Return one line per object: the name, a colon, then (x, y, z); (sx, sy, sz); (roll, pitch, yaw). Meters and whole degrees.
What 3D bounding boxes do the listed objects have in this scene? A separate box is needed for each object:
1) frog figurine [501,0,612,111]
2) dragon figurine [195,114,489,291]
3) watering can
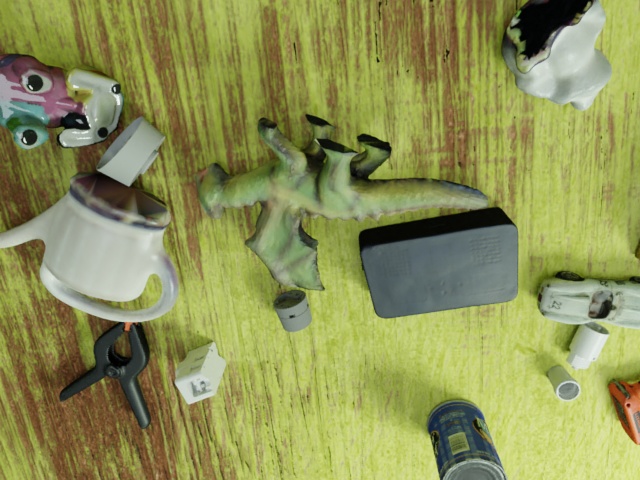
frog figurine: (0.324, -0.251, 0.687); (0.158, 0.124, 0.136); (19, 104, -43)
dragon figurine: (0.002, -0.037, 0.741); (0.411, 0.124, 0.239); (24, 113, 7)
watering can: (-0.368, -0.003, 0.777); (0.347, 0.105, 0.221); (25, 107, -6)
